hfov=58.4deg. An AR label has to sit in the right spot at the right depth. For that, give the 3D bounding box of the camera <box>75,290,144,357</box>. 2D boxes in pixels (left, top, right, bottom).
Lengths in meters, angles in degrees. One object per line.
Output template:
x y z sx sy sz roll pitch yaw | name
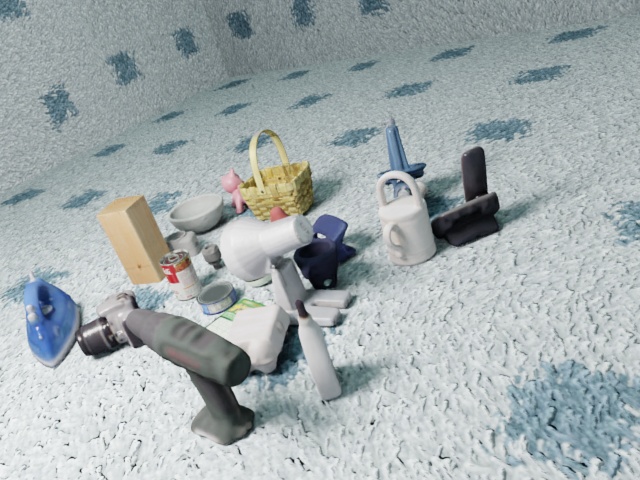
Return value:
-0.447 0.175 1.216 0.137 0.101 0.142 -26 28 -15 | camera

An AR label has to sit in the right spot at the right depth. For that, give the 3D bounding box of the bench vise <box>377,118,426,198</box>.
0.200 -0.168 1.342 0.121 0.220 0.207 -20 27 -4 | bench vise

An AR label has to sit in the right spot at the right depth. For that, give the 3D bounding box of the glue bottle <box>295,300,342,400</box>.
-0.009 0.163 0.891 0.037 0.173 0.078 -18 27 -1 | glue bottle

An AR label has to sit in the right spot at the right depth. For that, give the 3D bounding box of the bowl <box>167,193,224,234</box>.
-0.346 -0.065 1.641 0.167 0.075 0.167 -14 27 8 | bowl

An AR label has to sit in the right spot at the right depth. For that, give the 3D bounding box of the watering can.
0.172 -0.057 1.177 0.100 0.194 0.173 -9 28 17 | watering can

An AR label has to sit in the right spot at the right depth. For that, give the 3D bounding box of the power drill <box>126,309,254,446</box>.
-0.188 0.207 0.878 0.228 0.209 0.076 4 34 37 | power drill

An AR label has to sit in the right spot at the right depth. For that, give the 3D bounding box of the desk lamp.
-0.067 0.050 1.097 0.202 0.214 0.118 -2 31 28 | desk lamp

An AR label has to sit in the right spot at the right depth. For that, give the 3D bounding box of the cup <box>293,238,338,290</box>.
-0.003 0.063 1.165 0.091 0.095 0.118 -6 29 22 | cup

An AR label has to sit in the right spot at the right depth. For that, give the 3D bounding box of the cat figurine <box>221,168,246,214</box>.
-0.249 -0.153 1.702 0.067 0.118 0.127 -25 28 -14 | cat figurine

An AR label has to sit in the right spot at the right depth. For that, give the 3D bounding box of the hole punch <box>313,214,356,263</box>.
0.012 0.005 1.272 0.101 0.091 0.108 -32 30 -26 | hole punch

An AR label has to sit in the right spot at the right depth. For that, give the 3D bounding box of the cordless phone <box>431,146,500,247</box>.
0.291 -0.094 1.184 0.148 0.185 0.094 -24 27 -13 | cordless phone

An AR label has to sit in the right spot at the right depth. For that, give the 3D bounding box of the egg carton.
-0.113 0.179 1.041 0.107 0.069 0.150 -11 27 14 | egg carton

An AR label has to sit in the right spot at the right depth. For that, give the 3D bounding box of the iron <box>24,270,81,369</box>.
-0.625 0.169 1.291 0.119 0.142 0.257 -25 28 -14 | iron

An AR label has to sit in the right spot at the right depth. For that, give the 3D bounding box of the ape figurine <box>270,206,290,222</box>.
-0.097 -0.043 1.427 0.075 0.092 0.078 10 38 43 | ape figurine
